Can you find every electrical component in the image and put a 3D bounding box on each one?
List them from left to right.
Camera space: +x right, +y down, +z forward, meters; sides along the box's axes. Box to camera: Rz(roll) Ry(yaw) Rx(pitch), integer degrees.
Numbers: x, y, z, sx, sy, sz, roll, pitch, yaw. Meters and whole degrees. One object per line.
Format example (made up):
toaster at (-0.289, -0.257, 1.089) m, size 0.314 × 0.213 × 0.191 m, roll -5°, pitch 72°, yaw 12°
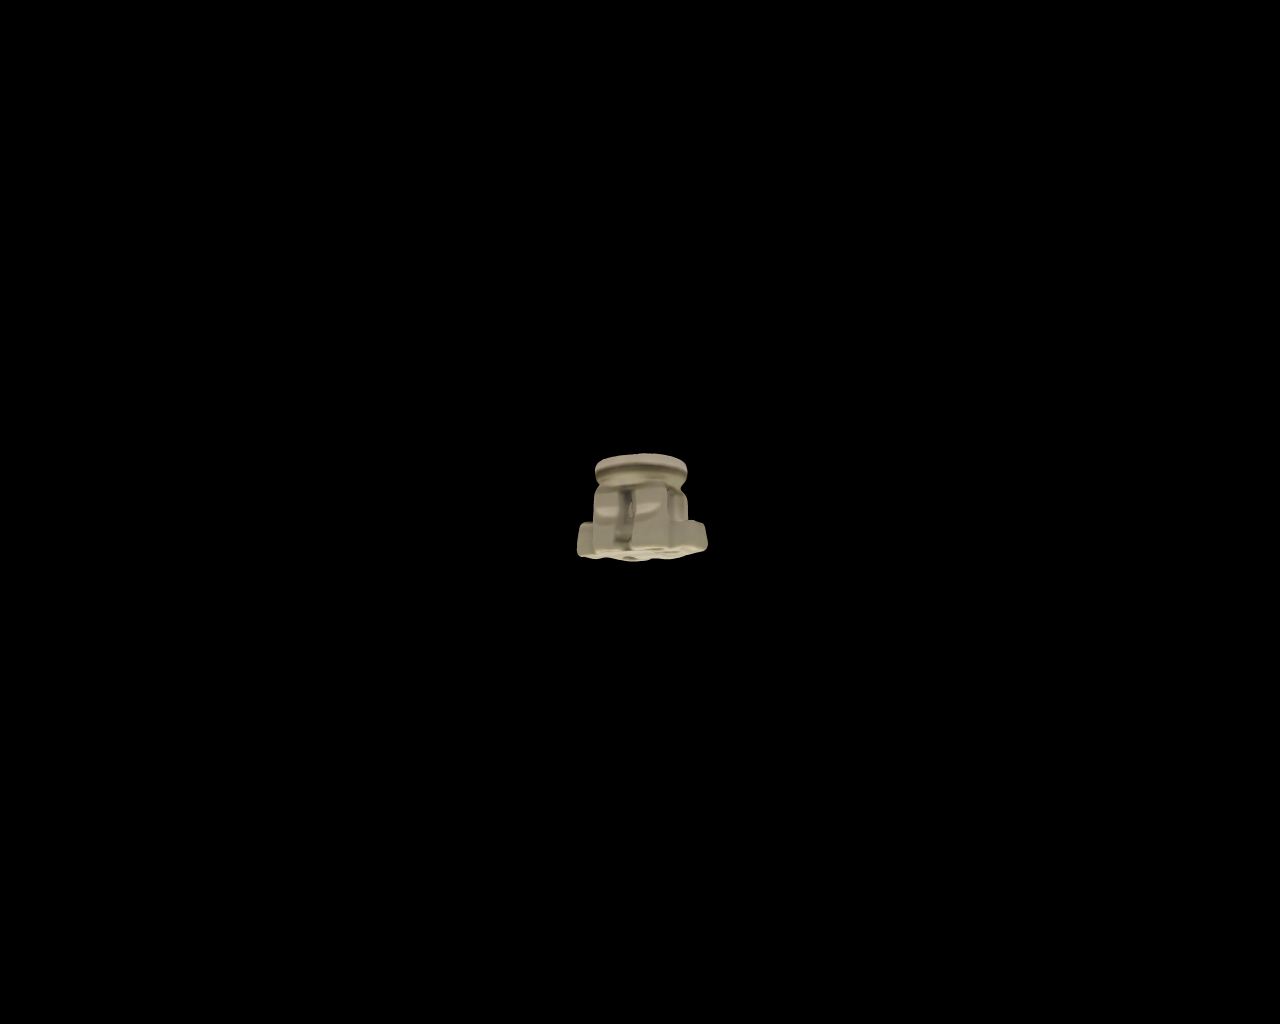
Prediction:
electrical component at (0.001, -0.003, 0.650) m, size 0.078 × 0.057 × 0.058 m, roll -5°, pitch -11°, yaw 24°
